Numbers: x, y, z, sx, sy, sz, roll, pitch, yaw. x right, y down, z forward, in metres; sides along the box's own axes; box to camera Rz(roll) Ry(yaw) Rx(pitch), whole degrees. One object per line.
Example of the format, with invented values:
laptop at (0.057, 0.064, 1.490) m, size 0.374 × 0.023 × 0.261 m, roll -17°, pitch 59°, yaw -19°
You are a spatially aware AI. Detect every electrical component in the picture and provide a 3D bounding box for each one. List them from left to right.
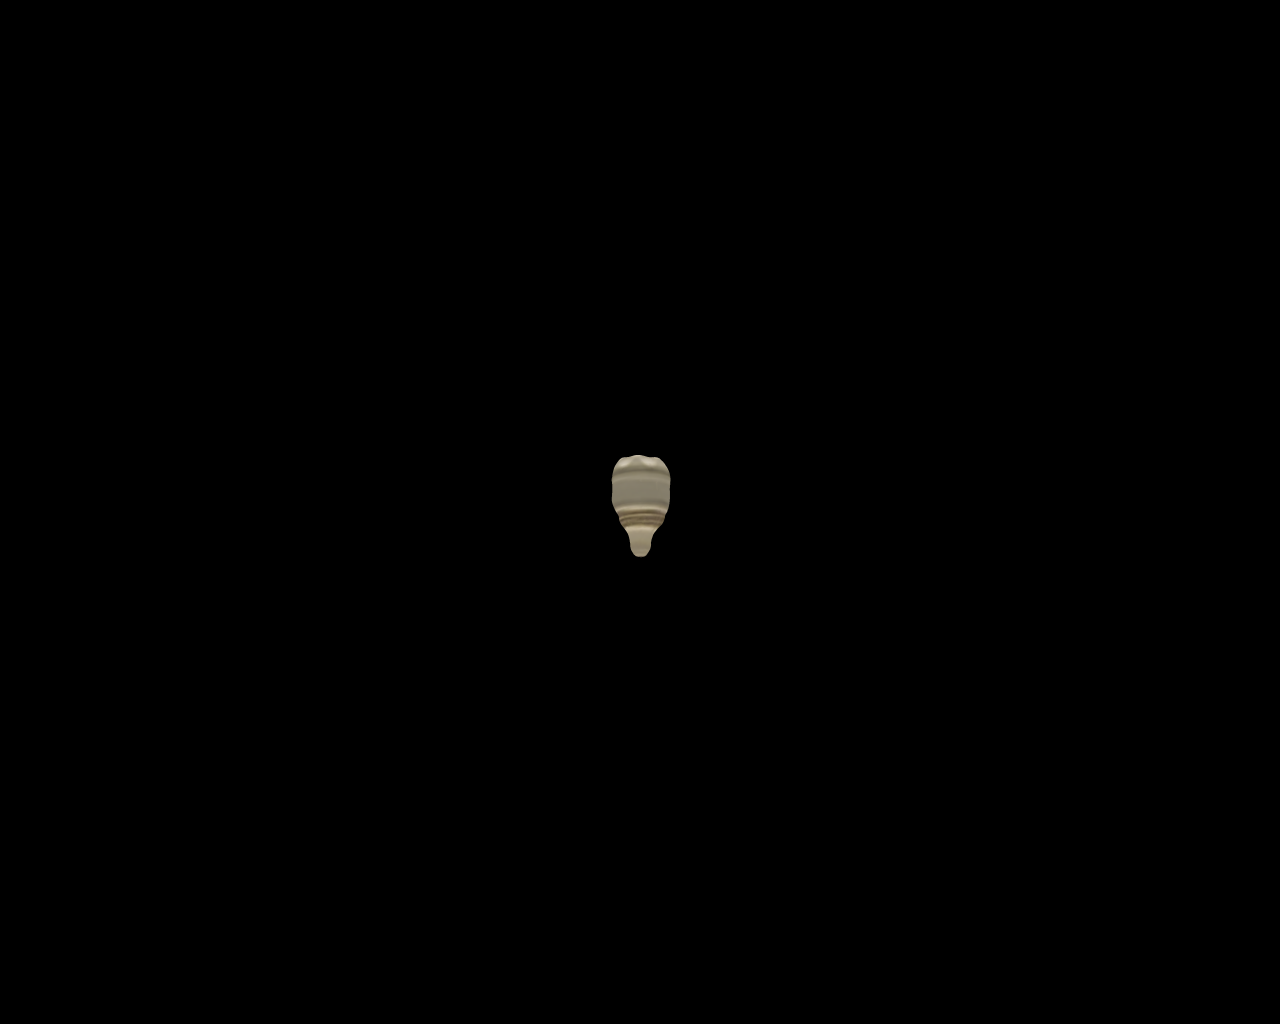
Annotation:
electrical component at (0.001, -0.003, 0.650) m, size 0.035 × 0.061 × 0.035 m, roll 0°, pitch -12°, yaw 0°
